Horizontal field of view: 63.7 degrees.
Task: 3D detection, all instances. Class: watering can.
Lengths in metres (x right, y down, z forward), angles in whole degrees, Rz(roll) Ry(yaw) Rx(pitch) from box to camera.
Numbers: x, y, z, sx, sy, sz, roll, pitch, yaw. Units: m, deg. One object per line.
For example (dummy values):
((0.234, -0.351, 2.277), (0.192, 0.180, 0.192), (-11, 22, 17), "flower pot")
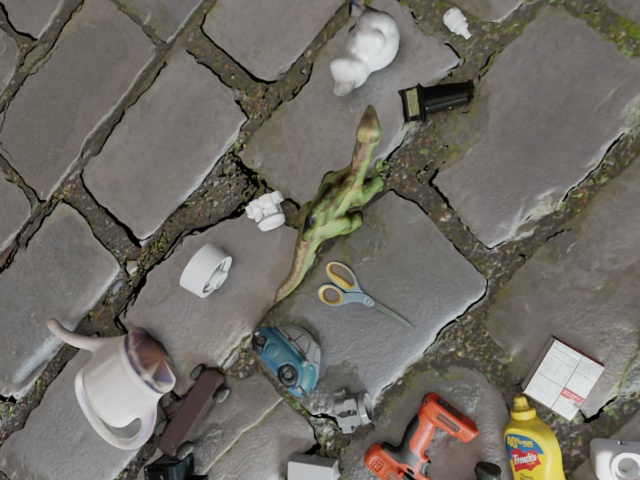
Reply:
((-0.441, 0.264, 1.091), (0.223, 0.104, 0.350), (-38, 77, 10), "watering can")

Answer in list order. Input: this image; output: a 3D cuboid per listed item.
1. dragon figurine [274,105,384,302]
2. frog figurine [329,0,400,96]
((0.003, -0.046, 0.912), (0.123, 0.242, 0.409), (30, 94, 10), "dragon figurine")
((0.083, -0.341, 0.952), (0.122, 0.135, 0.162), (14, 71, -11), "frog figurine")
